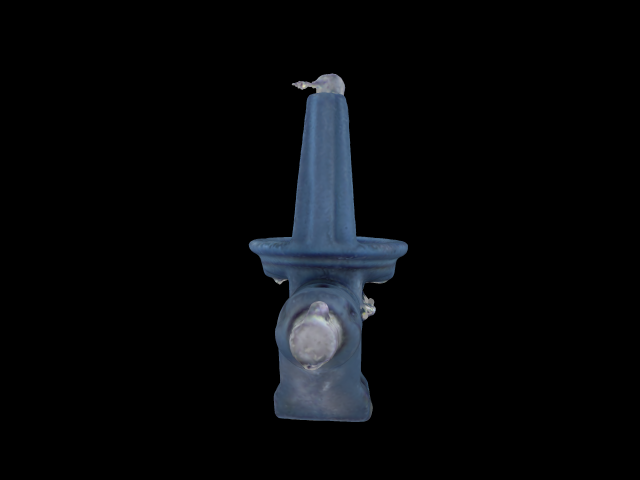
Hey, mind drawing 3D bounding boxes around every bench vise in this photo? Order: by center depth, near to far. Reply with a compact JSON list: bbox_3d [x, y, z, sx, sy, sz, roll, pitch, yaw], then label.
[{"bbox_3d":[0.015,0.001,0.403,0.122,0.220,0.207,-5,20,-13],"label":"bench vise"}]
